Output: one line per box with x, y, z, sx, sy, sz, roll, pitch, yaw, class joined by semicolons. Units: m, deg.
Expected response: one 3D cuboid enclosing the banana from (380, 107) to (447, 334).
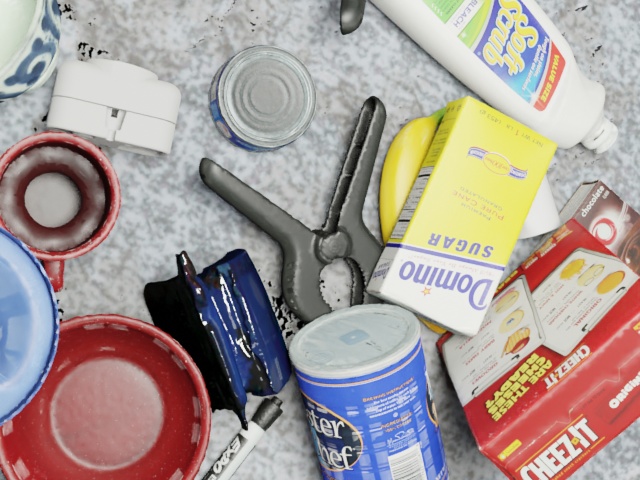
0.083;-0.019;0.909;0.069;0.037;0.198;2;89;-16;banana

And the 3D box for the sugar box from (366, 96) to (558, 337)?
0.116;-0.018;0.872;0.093;0.048;0.176;25;82;-14;sugar box

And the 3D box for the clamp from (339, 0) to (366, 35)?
0.029;-0.241;0.873;0.171;0.039;0.120;-43;71;-12;clamp

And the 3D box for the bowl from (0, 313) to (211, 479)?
-0.164;0.136;0.816;0.162;0.055;0.162;0;88;-7;bowl

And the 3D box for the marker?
-0.071;0.177;0.869;0.020;0.020;0.121;42;78;-12;marker

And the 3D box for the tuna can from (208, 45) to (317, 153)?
-0.046;-0.115;0.873;0.086;0.034;0.086;0;89;-17;tuna can

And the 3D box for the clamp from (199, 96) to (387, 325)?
-0.006;0.001;0.866;0.164;0.036;0.210;-15;104;-20;clamp

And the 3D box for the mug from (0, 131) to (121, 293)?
-0.200;-0.019;0.800;0.093;0.082;0.117;-3;90;-17;mug

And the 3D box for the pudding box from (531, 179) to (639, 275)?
0.244;0.017;0.956;0.090;0.039;0.113;38;80;-13;pudding box

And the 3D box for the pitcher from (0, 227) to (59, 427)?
-0.247;0.060;0.700;0.149;0.243;0.145;-45;101;-12;pitcher

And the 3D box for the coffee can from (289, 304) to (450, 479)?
0.040;0.135;0.841;0.102;0.103;0.140;-20;113;-16;coffee can

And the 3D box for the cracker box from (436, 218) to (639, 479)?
0.184;0.084;0.825;0.164;0.213;0.072;-44;103;9;cracker box

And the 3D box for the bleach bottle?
0.165;-0.168;0.923;0.250;0.068;0.102;37;84;-15;bleach bottle
